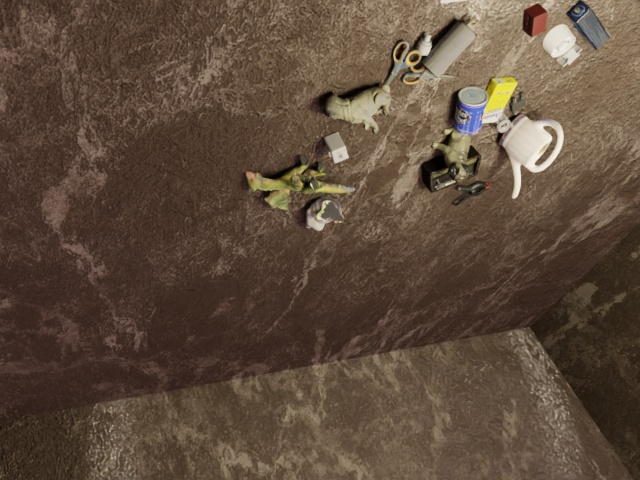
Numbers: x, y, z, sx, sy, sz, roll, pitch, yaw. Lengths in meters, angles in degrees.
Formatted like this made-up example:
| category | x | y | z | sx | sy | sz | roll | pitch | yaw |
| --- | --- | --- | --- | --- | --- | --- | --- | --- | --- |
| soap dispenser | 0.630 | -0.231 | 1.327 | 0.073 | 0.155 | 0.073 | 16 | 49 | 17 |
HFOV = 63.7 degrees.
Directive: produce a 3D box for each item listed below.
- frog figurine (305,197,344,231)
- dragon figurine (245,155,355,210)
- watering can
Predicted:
| category | x | y | z | sx | sy | sz | roll | pitch | yaw |
| --- | --- | --- | --- | --- | --- | --- | --- | --- | --- |
| frog figurine | 0.006 | -0.101 | 2.011 | 0.138 | 0.123 | 0.158 | -15 | 180 | -27 |
| dragon figurine | -0.086 | -0.181 | 1.862 | 0.407 | 0.125 | 0.239 | 18 | 144 | -41 |
| watering can | 0.802 | -0.347 | 2.042 | 0.105 | 0.227 | 0.340 | -16 | 147 | -41 |
